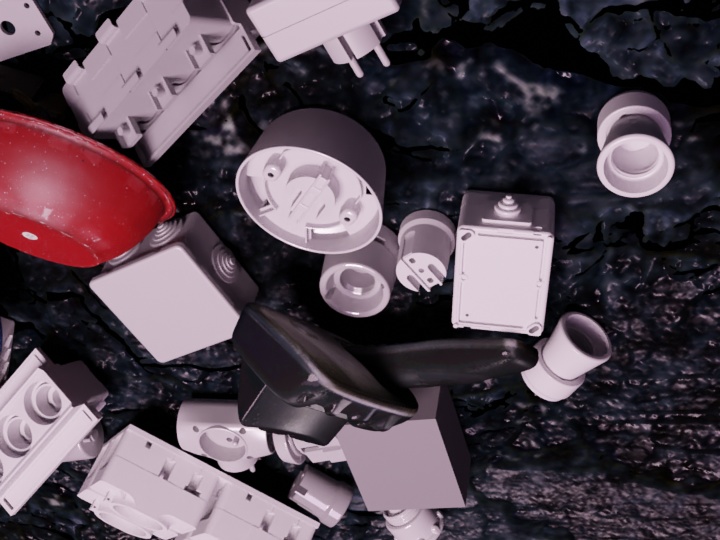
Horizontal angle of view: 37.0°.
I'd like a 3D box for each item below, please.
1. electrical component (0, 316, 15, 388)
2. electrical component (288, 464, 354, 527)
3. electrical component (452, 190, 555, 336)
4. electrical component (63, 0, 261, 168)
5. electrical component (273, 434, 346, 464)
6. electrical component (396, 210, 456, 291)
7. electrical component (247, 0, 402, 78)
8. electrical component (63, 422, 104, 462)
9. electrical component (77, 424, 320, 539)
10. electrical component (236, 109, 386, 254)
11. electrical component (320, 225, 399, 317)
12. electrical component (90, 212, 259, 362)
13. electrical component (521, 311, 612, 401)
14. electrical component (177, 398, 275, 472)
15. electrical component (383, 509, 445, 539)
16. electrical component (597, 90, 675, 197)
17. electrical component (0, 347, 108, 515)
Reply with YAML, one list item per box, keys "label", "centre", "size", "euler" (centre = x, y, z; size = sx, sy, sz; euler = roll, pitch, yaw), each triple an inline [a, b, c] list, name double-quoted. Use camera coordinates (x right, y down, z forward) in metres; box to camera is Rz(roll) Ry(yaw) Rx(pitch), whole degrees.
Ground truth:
- label: "electrical component"
  centre: [-0.336, 0.072, 0.895]
  size: [0.076, 0.047, 0.083]
  euler: [20, 131, -4]
- label: "electrical component"
  centre: [-0.035, 0.196, 0.940]
  size: [0.046, 0.040, 0.040]
  euler: [32, 129, -7]
- label: "electrical component"
  centre: [0.097, -0.013, 0.722]
  size: [0.062, 0.061, 0.096]
  euler: [5, 124, 8]
- label: "electrical component"
  centre: [-0.124, -0.129, 0.659]
  size: [0.121, 0.063, 0.078]
  euler: [-38, 73, 35]
- label: "electrical component"
  centre: [-0.038, 0.133, 0.881]
  size: [0.055, 0.048, 0.066]
  euler: [-12, 138, 18]
- label: "electrical component"
  centre: [0.045, -0.013, 0.740]
  size: [0.040, 0.046, 0.040]
  euler: [6, 130, 7]
- label: "electrical component"
  centre: [-0.009, -0.148, 0.636]
  size: [0.083, 0.047, 0.075]
  euler: [-18, 124, 25]
- label: "electrical component"
  centre: [-0.264, 0.149, 0.949]
  size: [0.078, 0.040, 0.040]
  euler: [-10, 127, 19]
- label: "electrical component"
  centre: [-0.145, 0.214, 0.941]
  size: [0.186, 0.060, 0.105]
  euler: [31, 151, -13]
- label: "electrical component"
  centre: [-0.030, -0.055, 0.708]
  size: [0.099, 0.064, 0.099]
  euler: [6, 131, 7]
- label: "electrical component"
  centre: [0.000, 0.000, 0.760]
  size: [0.055, 0.047, 0.055]
  euler: [6, 131, 7]
- label: "electrical component"
  centre: [-0.135, 0.012, 0.799]
  size: [0.100, 0.048, 0.099]
  euler: [-20, 123, 27]
- label: "electrical component"
  centre: [0.149, 0.064, 0.782]
  size: [0.045, 0.045, 0.055]
  euler: [27, 130, -11]
- label: "electrical component"
  centre: [-0.107, 0.144, 0.907]
  size: [0.077, 0.044, 0.079]
  euler: [1, 130, 12]
- label: "electrical component"
  centre: [0.040, 0.210, 0.932]
  size: [0.048, 0.048, 0.062]
  euler: [-25, 114, 29]
- label: "electrical component"
  centre: [0.166, -0.077, 0.652]
  size: [0.045, 0.055, 0.045]
  euler: [6, 131, 7]
- label: "electrical component"
  centre: [-0.270, 0.132, 0.893]
  size: [0.078, 0.063, 0.121]
  euler: [46, 107, 10]
